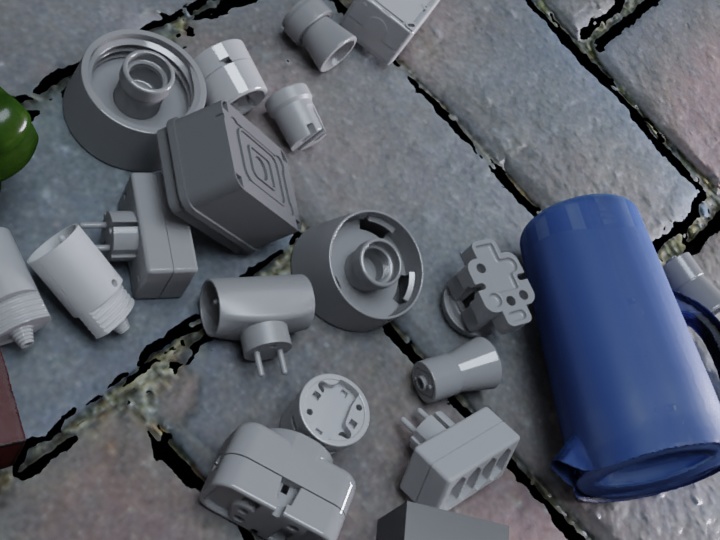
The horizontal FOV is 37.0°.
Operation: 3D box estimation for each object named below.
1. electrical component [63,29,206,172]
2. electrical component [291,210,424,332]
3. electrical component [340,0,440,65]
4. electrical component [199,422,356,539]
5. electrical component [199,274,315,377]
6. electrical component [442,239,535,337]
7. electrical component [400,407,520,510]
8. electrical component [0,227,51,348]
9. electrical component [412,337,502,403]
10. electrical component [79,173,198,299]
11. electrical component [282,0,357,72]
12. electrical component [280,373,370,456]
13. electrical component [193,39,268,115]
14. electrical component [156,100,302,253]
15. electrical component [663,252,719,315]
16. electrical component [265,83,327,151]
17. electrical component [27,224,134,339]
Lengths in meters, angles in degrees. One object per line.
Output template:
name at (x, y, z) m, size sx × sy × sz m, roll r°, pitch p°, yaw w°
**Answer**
electrical component at (-0.173, -0.139, 0.845) m, size 0.108 × 0.060 × 0.108 m, roll 13°, pitch 58°, yaw -21°
electrical component at (0.000, 0.000, 0.871) m, size 0.099 × 0.064 × 0.099 m, roll 10°, pitch 71°, yaw -31°
electrical component at (0.032, -0.248, 1.013) m, size 0.062 × 0.061 × 0.096 m, roll 37°, pitch 53°, yaw -4°
electrical component at (-0.055, 0.150, 0.748) m, size 0.095 × 0.053 × 0.059 m, roll 30°, pitch 53°, yaw -9°
electrical component at (-0.073, 0.043, 0.805) m, size 0.077 × 0.044 × 0.079 m, roll -3°, pitch 65°, yaw -28°
electrical component at (0.104, 0.022, 0.901) m, size 0.058 × 0.057 × 0.078 m, roll -13°, pitch 70°, yaw -32°
electrical component at (0.063, 0.134, 0.822) m, size 0.083 × 0.047 × 0.076 m, roll -22°, pitch 52°, yaw -39°
electrical component at (-0.243, 0.016, 0.732) m, size 0.043 × 0.043 × 0.081 m, roll -20°, pitch 73°, yaw -34°
electrical component at (0.075, 0.082, 0.863) m, size 0.065 × 0.044 × 0.044 m, roll -14°, pitch 71°, yaw -27°
electrical component at (-0.168, -0.025, 0.793) m, size 0.076 × 0.047 × 0.083 m, roll -2°, pitch 65°, yaw -27°
electrical component at (-0.037, -0.213, 0.968) m, size 0.055 × 0.045 × 0.045 m, roll 48°, pitch 53°, yaw 5°
electrical component at (-0.027, 0.110, 0.789) m, size 0.055 × 0.047 × 0.055 m, roll 13°, pitch 58°, yaw -21°
electrical component at (-0.109, -0.156, 0.893) m, size 0.055 × 0.055 × 0.047 m, roll -26°, pitch 81°, yaw -35°
electrical component at (-0.098, -0.067, 0.812) m, size 0.113 × 0.057 × 0.078 m, roll 38°, pitch 35°, yaw -62°
electrical component at (0.315, 0.016, 1.025) m, size 0.044 × 0.044 × 0.065 m, roll -18°, pitch 68°, yaw -34°
electrical component at (-0.054, -0.130, 0.916) m, size 0.040 × 0.040 × 0.046 m, roll -21°, pitch 79°, yaw -34°
electrical component at (-0.191, 0.012, 0.757) m, size 0.081 × 0.043 × 0.043 m, roll 55°, pitch 50°, yaw -21°
